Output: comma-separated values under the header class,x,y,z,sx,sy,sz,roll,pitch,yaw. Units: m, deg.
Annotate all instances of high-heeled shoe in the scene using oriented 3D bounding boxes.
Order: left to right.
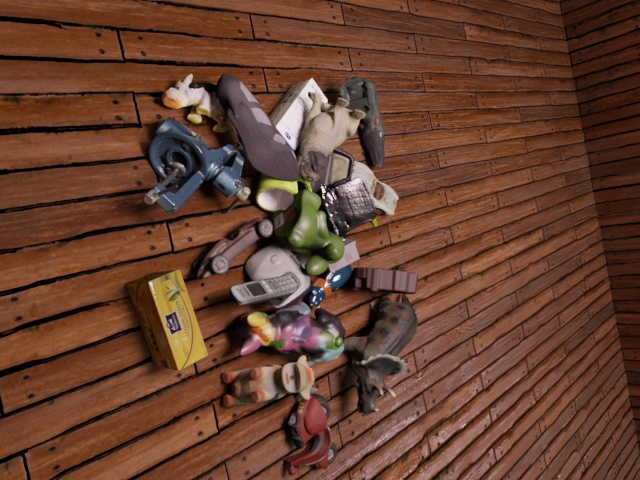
class,x,y,z,sx,sy,sz,roll,pitch,yaw
high-heeled shoe,-0.128,-0.230,1.117,0.248,0.086,0.145,49,17,-44

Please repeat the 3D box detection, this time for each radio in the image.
class,x,y,z,sx,sy,sz,roll,pitch,yaw
radio,0.000,-0.120,1.299,0.131,0.073,0.229,24,68,-39

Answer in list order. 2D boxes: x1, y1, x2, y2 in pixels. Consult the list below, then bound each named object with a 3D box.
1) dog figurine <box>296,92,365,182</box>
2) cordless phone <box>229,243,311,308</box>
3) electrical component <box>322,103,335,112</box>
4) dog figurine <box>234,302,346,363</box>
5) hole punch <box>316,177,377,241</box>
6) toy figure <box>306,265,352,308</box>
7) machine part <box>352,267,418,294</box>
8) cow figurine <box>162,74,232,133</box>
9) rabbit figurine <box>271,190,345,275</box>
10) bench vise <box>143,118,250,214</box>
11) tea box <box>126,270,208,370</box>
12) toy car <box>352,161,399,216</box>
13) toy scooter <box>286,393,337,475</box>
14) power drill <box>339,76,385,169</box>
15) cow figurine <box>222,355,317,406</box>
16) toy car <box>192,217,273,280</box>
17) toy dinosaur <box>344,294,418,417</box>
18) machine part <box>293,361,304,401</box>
class,x,y,z,sx,sy,sz,roll,pitch,yaw
dog figurine,0.013,-0.219,1.229,0.172,0.121,0.190,12,96,-54
cordless phone,-0.125,0.081,1.109,0.184,0.088,0.147,-6,45,-44
electrical component,0.031,-0.315,1.376,0.102,0.045,0.078,-6,90,-45
dog figurine,-0.071,0.197,1.121,0.219,0.192,0.108,5,100,-56
hole punch,0.055,-0.081,1.252,0.116,0.092,0.142,-24,106,-11
toy figure,0.017,0.109,1.296,0.154,0.058,0.064,-38,104,-35
machine part,0.162,0.105,1.354,0.179,0.179,0.056,11,81,-43
cow figurine,-0.240,-0.290,1.096,0.167,0.068,0.098,17,67,-45
rabbit figurine,-0.002,-0.003,1.155,0.170,0.121,0.159,35,21,-33
bench vise,-0.245,-0.120,1.018,0.223,0.129,0.241,50,35,-18
tea box,-0.279,0.144,0.979,0.068,0.098,0.169,-23,102,-43
toy car,0.138,-0.136,1.446,0.201,0.056,0.073,36,61,-36
toy scooter,-0.029,0.442,1.196,0.135,0.075,0.183,-22,104,-42
power drill,0.121,-0.319,1.401,0.207,0.086,0.232,14,67,-64
cow figurine,-0.092,0.284,1.071,0.127,0.195,0.085,6,69,-47
toy car,-0.181,0.014,1.097,0.202,0.089,0.053,-41,112,-38
toy dinosaur,0.174,0.235,1.337,0.405,0.192,0.131,-49,119,-35
machine part,-0.039,0.301,1.170,0.139,0.039,0.084,63,26,-84
